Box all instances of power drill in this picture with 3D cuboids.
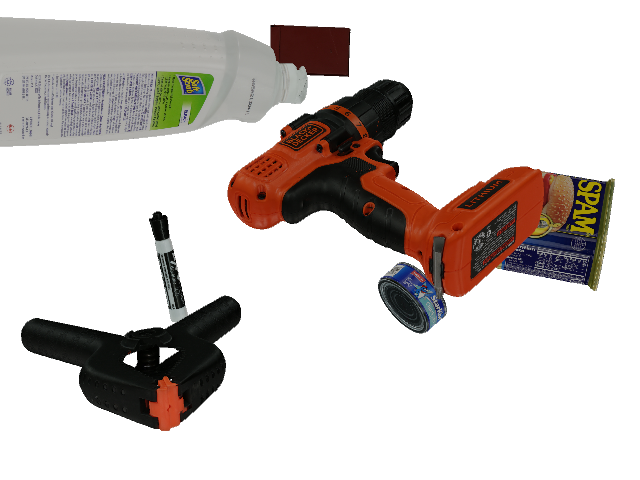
[{"bbox_3d":[0.057,-0.044,0.745,0.188,0.057,0.184,24,48,34],"label":"power drill"}]

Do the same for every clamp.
[{"bbox_3d":[-0.109,0.078,0.732,0.164,0.036,0.210,-9,13,-21],"label":"clamp"}]

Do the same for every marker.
[{"bbox_3d":[-0.160,0.028,1.123,0.020,0.121,0.020,-9,19,3],"label":"marker"}]

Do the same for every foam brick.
[{"bbox_3d":[-0.011,-0.201,1.130,0.078,0.051,0.053,0,12,-12],"label":"foam brick"}]

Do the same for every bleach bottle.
[{"bbox_3d":[-0.136,-0.115,0.805,0.250,0.068,0.103,-1,-38,-16],"label":"bleach bottle"}]

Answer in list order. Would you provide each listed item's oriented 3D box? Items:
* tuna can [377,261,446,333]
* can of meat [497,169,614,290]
[{"bbox_3d":[0.109,0.070,1.285,0.033,0.086,0.086,-39,16,-21],"label":"tuna can"},{"bbox_3d":[0.196,-0.013,0.893,0.084,0.057,0.102,10,44,13],"label":"can of meat"}]
